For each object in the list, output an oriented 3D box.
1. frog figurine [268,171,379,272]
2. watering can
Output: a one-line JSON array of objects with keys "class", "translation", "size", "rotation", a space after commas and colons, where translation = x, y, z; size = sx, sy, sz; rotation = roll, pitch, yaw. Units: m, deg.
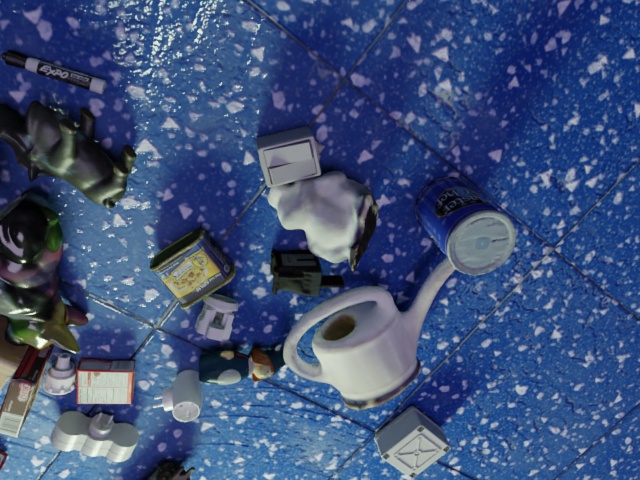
[{"class": "frog figurine", "translation": [0.002, -0.039, 0.780], "size": [0.160, 0.125, 0.134], "rotation": [19, 126, 20]}, {"class": "watering can", "translation": [0.113, 0.161, 0.875], "size": [0.347, 0.106, 0.220], "rotation": [-25, 118, 2]}]
